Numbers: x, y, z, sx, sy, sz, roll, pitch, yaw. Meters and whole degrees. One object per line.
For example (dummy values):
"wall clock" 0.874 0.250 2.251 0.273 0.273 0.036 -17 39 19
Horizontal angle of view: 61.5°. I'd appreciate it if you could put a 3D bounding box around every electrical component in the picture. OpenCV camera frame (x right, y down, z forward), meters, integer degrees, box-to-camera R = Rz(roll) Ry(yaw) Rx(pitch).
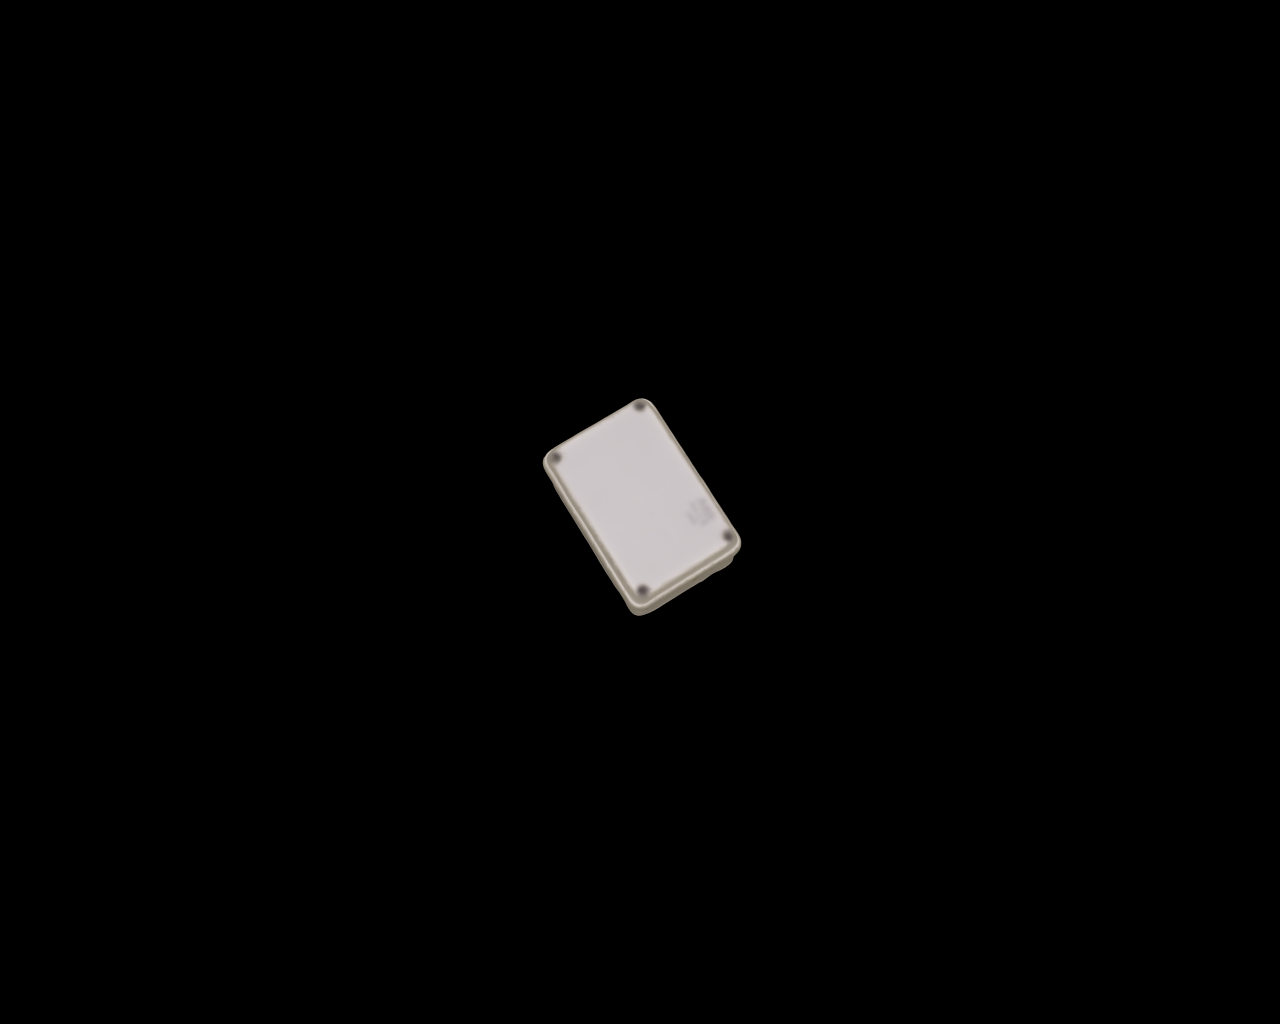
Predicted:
"electrical component" 0.001 -0.003 0.650 0.078 0.113 0.057 -31 -11 -7
